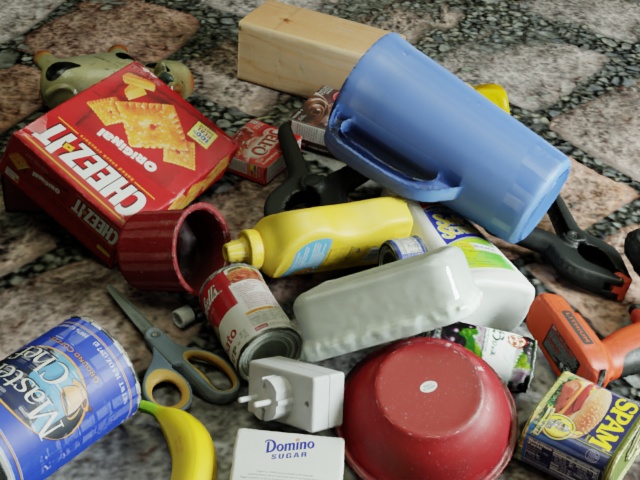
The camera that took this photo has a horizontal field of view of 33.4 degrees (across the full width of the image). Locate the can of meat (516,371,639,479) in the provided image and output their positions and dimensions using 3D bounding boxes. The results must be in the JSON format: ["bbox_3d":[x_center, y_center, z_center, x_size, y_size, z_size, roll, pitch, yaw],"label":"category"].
[{"bbox_3d":[0.230,0.169,0.927,0.084,0.057,0.101,24,40,28],"label":"can of meat"}]

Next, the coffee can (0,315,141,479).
[{"bbox_3d":[-0.233,0.140,0.877,0.103,0.103,0.140,27,41,28],"label":"coffee can"}]

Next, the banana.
[{"bbox_3d":[-0.118,0.203,0.863,0.069,0.037,0.198,-13,35,4],"label":"banana"}]

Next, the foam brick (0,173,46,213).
[{"bbox_3d":[-0.324,-0.073,1.199,0.051,0.053,0.078,1,38,-4],"label":"foam brick"}]

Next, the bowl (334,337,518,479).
[{"bbox_3d":[0.091,0.141,0.913,0.162,0.055,0.162,-1,53,1],"label":"bowl"}]

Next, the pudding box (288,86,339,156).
[{"bbox_3d":[0.021,-0.150,1.351,0.090,0.039,0.113,17,38,17],"label":"pudding box"}]

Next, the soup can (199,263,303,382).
[{"bbox_3d":[-0.065,0.079,1.007,0.068,0.068,0.102,-13,40,-22],"label":"soup can"}]

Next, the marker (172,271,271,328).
[{"bbox_3d":[-0.096,0.056,1.076,0.120,0.020,0.020,-27,47,-36],"label":"marker"}]

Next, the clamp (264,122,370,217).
[{"bbox_3d":[-0.012,-0.060,1.198,0.165,0.036,0.209,15,51,27],"label":"clamp"}]

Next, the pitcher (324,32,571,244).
[{"bbox_3d":[0.131,-0.098,1.124,0.243,0.149,0.145,36,3,15],"label":"pitcher"}]

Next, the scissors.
[{"bbox_3d":[-0.164,0.106,1.004,0.202,0.016,0.096,27,42,28],"label":"scissors"}]

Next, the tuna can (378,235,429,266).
[{"bbox_3d":[0.086,0.040,1.061,0.033,0.086,0.086,-8,38,-13],"label":"tuna can"}]

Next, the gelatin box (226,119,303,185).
[{"bbox_3d":[-0.074,-0.108,1.292,0.073,0.030,0.089,21,40,21],"label":"gelatin box"}]

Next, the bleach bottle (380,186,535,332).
[{"bbox_3d":[0.122,0.000,1.133,0.102,0.068,0.251,6,31,-29],"label":"bleach bottle"}]

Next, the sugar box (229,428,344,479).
[{"bbox_3d":[-0.030,0.226,0.830,0.093,0.048,0.176,6,32,1],"label":"sugar box"}]

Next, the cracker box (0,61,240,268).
[{"bbox_3d":[-0.215,-0.092,1.174,0.164,0.072,0.213,40,42,5],"label":"cracker box"}]

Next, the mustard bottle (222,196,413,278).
[{"bbox_3d":[-0.007,0.001,1.083,0.191,0.096,0.058,-9,67,-25],"label":"mustard bottle"}]

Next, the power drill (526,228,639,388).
[{"bbox_3d":[0.301,0.072,1.045,0.187,0.057,0.184,-13,50,-19],"label":"power drill"}]

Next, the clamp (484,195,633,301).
[{"bbox_3d":[0.261,0.008,1.163,0.120,0.039,0.172,-16,41,-24],"label":"clamp"}]

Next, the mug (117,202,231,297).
[{"bbox_3d":[-0.141,0.012,1.072,0.082,0.093,0.117,-1,-9,32],"label":"mug"}]

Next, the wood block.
[{"bbox_3d":[0.001,-0.246,1.439,0.206,0.090,0.090,19,39,19],"label":"wood block"}]
